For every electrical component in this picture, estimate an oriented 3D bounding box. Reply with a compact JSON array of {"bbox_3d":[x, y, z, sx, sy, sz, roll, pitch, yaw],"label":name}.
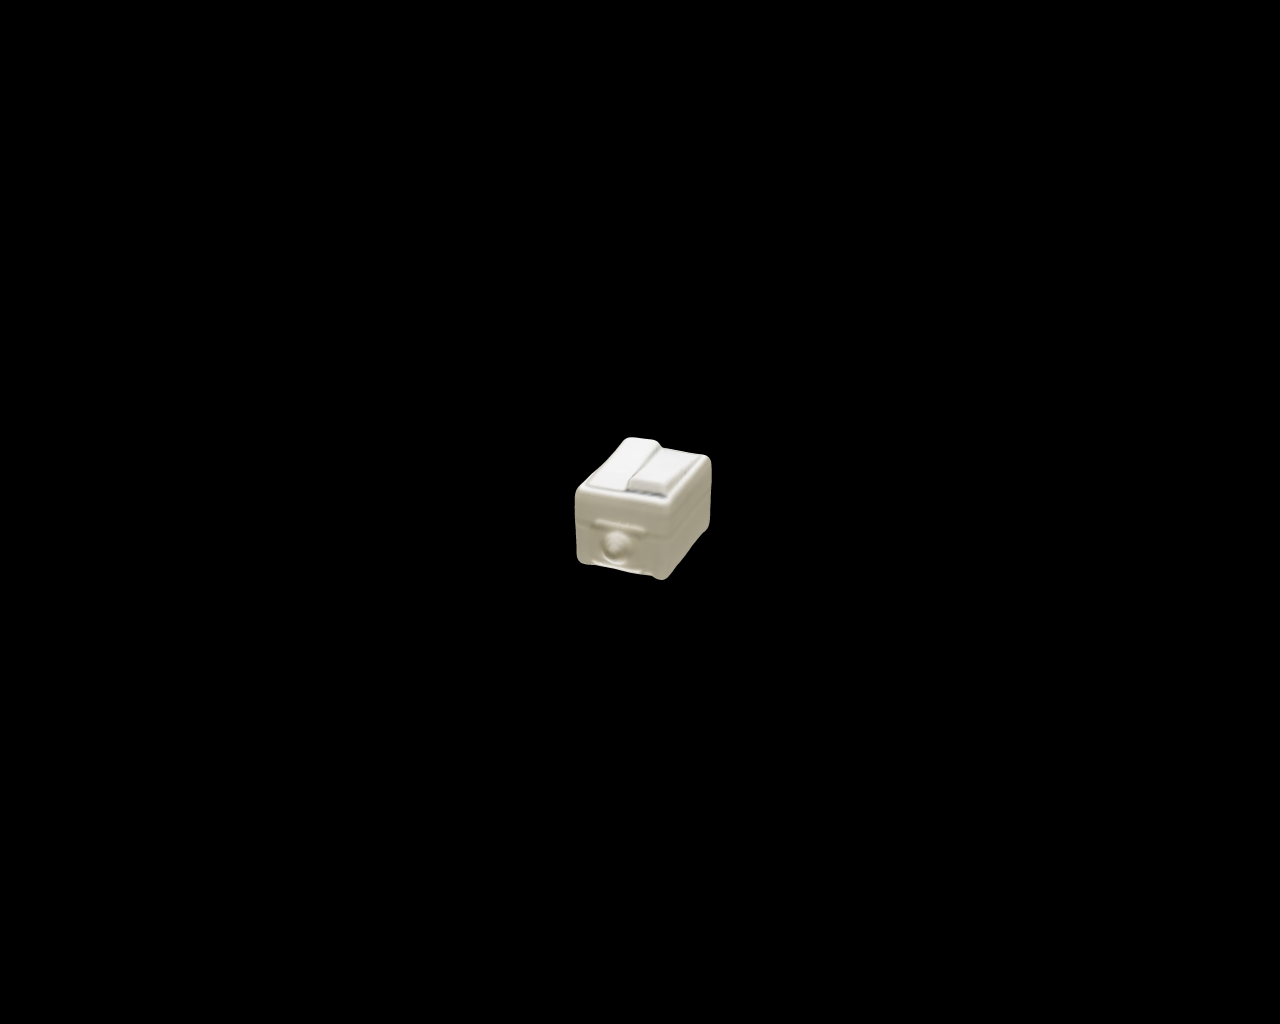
[{"bbox_3d":[0.001,-0.003,0.650,0.062,0.061,0.096,11,29,21],"label":"electrical component"}]
